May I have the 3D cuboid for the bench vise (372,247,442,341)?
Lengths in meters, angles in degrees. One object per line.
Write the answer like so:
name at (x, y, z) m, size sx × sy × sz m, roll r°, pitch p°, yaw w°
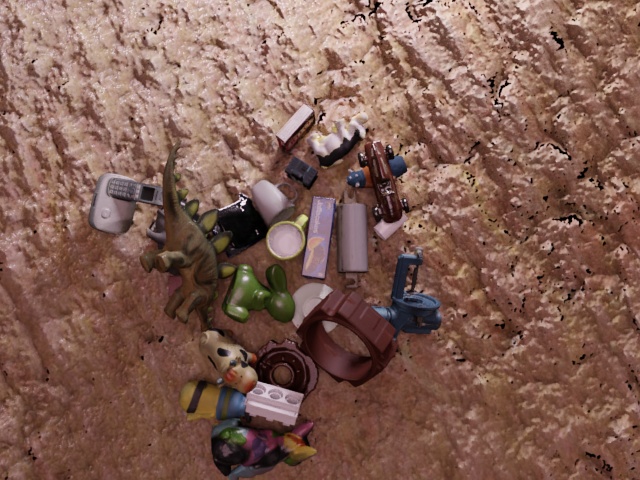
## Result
bench vise at (0.193, 0.132, 1.274) m, size 0.224 × 0.129 × 0.240 m, roll 7°, pitch 102°, yaw -6°

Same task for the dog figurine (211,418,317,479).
dog figurine at (-0.120, 0.469, 1.238) m, size 0.219 × 0.191 × 0.109 m, roll -17°, pitch 39°, yaw 4°

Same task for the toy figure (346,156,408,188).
toy figure at (0.141, -0.164, 1.348) m, size 0.154 × 0.064 × 0.057 m, roll -19°, pitch 121°, yaw 4°

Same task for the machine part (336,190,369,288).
machine part at (0.080, -0.003, 1.322) m, size 0.079 × 0.079 × 0.243 m, roll -1°, pitch 83°, yaw 1°

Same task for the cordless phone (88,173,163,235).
cordless phone at (-0.464, -0.080, 1.325) m, size 0.184 × 0.088 × 0.146 m, roll 10°, pitch 84°, yaw 9°

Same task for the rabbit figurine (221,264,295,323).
rabbit figurine at (-0.137, 0.137, 1.311) m, size 0.170 × 0.121 × 0.159 m, roll 21°, pitch 77°, yaw -15°

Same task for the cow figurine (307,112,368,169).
cow figurine at (0.059, -0.251, 1.353) m, size 0.167 × 0.068 × 0.098 m, roll -28°, pitch 90°, yaw 1°

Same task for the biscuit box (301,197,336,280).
biscuit box at (-0.003, -0.004, 1.332) m, size 0.063 × 0.059 × 0.202 m, roll 8°, pitch 84°, yaw 2°

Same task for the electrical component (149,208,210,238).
electrical component at (-0.348, -0.025, 1.343) m, size 0.134 × 0.058 × 0.115 m, roll 32°, pitch 88°, yaw 4°

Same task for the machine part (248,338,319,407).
machine part at (-0.091, 0.326, 1.302) m, size 0.179 × 0.056 × 0.179 m, roll 0°, pitch 84°, yaw 2°

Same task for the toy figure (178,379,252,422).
toy figure at (-0.247, 0.384, 1.286) m, size 0.180 × 0.082 × 0.089 m, roll 6°, pitch 88°, yaw 3°

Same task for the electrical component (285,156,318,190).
electrical component at (-0.047, -0.167, 1.321) m, size 0.075 × 0.119 × 0.047 m, roll 32°, pitch 86°, yaw 7°

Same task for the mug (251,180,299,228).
mug at (-0.115, -0.103, 1.336) m, size 0.109 × 0.080 × 0.107 m, roll -41°, pitch 76°, yaw 3°

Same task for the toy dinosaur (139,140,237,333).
toy dinosaur at (-0.296, 0.021, 1.204) m, size 0.105 × 0.470 × 0.198 m, roll 17°, pitch 39°, yaw 36°

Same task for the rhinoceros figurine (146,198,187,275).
rhinoceros figurine at (-0.349, -0.012, 1.276) m, size 0.112 × 0.073 × 0.190 m, roll 0°, pitch 84°, yaw 3°

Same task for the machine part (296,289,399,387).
machine part at (0.059, 0.227, 1.227) m, size 0.201 × 0.201 × 0.087 m, roll 42°, pitch 46°, yaw 1°

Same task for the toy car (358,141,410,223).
toy car at (0.153, -0.139, 1.296) m, size 0.089 × 0.053 × 0.202 m, roll -14°, pitch 93°, yaw 3°

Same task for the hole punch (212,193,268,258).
hole punch at (-0.204, -0.029, 1.336) m, size 0.116 × 0.092 × 0.142 m, roll -28°, pitch 81°, yaw -33°

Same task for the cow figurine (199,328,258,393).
cow figurine at (-0.211, 0.275, 1.237) m, size 0.195 × 0.127 × 0.085 m, roll 38°, pitch 95°, yaw 35°
